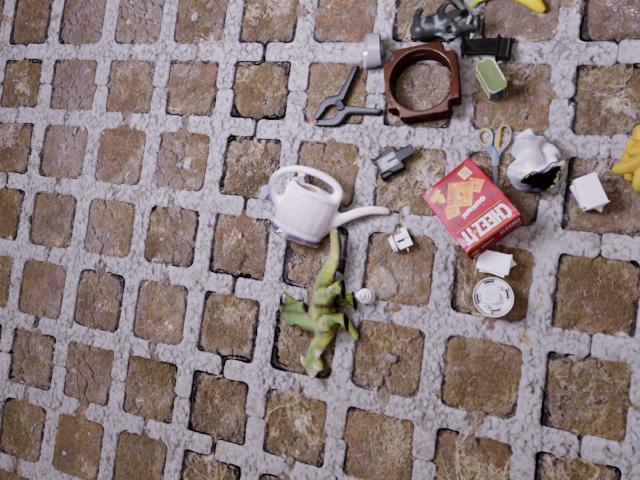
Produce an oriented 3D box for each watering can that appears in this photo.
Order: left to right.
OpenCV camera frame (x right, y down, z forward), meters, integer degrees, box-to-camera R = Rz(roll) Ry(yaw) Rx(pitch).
[{"bbox_3d":[0.004,-0.074,1.461,0.347,0.105,0.221,24,109,-4],"label":"watering can"}]

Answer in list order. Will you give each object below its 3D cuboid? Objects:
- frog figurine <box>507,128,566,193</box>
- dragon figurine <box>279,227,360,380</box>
[{"bbox_3d":[0.542,-0.201,1.322,0.136,0.121,0.163,-36,40,21],"label":"frog figurine"},{"bbox_3d":[-0.019,0.182,1.460,0.241,0.122,0.413,-11,82,26],"label":"dragon figurine"}]
